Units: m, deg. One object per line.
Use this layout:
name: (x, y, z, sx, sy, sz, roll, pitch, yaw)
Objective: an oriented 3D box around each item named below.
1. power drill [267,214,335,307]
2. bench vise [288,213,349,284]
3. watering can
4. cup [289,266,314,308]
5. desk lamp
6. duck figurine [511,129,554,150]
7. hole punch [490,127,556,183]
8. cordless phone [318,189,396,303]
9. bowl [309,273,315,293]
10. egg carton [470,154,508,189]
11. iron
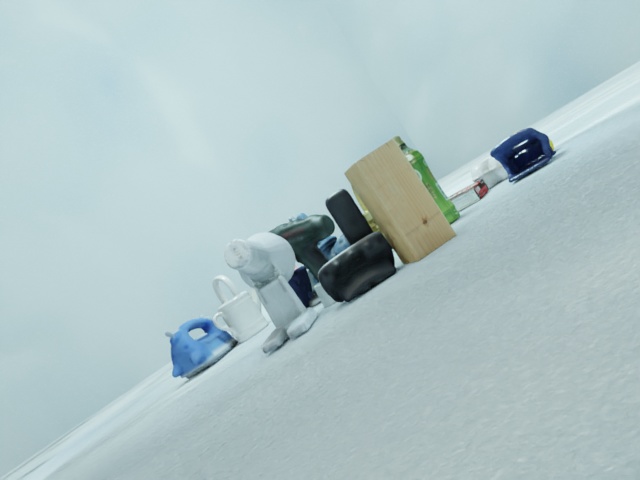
power drill: (-0.037, 0.047, 1.348, 0.229, 0.208, 0.076, -33, 1, 32)
bench vise: (0.019, 0.002, 1.519, 0.207, 0.220, 0.122, -33, 1, 28)
watering can: (-0.233, 0.182, 1.617, 0.100, 0.194, 0.173, -33, 1, 31)
cup: (-0.050, 0.123, 1.406, 0.092, 0.095, 0.117, -33, 1, -17)
desk lamp: (-0.098, 0.085, 1.119, 0.118, 0.213, 0.203, -33, 1, 9)
duck figurine: (0.471, -0.212, 1.307, 0.104, 0.086, 0.077, -33, 1, 3)
hole punch: (0.426, -0.185, 1.208, 0.108, 0.091, 0.101, -33, 1, 36)
cordless phone: (0.043, 0.011, 1.060, 0.148, 0.185, 0.094, -33, 1, -10)
bowl: (-0.048, 0.131, 1.653, 0.167, 0.075, 0.167, -33, 0, 1)
egg carton: (0.436, -0.180, 1.433, 0.107, 0.069, 0.150, -33, 1, 25)
iron: (-0.327, 0.274, 1.582, 0.118, 0.141, 0.259, -33, 1, 21)
